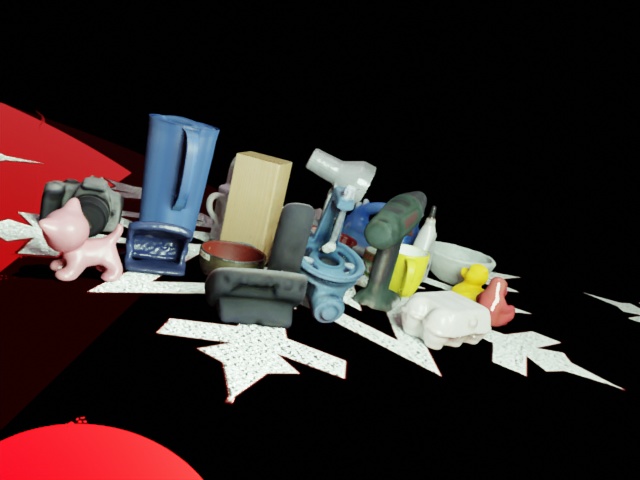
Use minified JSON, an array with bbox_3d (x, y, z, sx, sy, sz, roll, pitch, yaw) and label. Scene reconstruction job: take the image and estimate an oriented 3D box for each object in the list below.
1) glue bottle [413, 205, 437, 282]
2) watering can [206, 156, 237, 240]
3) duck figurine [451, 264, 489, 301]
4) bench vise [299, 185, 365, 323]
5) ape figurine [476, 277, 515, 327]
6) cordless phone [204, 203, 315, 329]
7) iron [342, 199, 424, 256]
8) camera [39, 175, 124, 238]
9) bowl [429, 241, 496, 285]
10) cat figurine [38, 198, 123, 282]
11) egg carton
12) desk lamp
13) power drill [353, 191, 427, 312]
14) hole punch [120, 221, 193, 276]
[{"bbox_3d":[0.228,0.008,1.248,0.037,0.173,0.078,20,15,27],"label":"glue bottle"},{"bbox_3d":[-0.165,-0.089,1.223,0.100,0.194,0.173,18,14,18],"label":"watering can"},{"bbox_3d":[0.323,0.093,1.181,0.078,0.086,0.104,5,16,-31],"label":"duck figurine"},{"bbox_3d":[-0.001,0.003,0.951,0.122,0.220,0.206,4,16,-35],"label":"bench vise"},{"bbox_3d":[0.333,0.115,1.090,0.076,0.092,0.077,2,17,-38],"label":"ape figurine"},{"bbox_3d":[-0.085,0.028,0.844,0.148,0.185,0.094,6,15,-27],"label":"cordless phone"},{"bbox_3d":[0.140,-0.031,1.393,0.257,0.141,0.119,24,17,38],"label":"iron"},{"bbox_3d":[-0.439,-0.063,1.053,0.143,0.101,0.136,9,14,-18],"label":"camera"},{"bbox_3d":[0.314,0.062,1.324,0.167,0.075,0.167,13,13,-3],"label":"bowl"},{"bbox_3d":[-0.355,-0.002,0.851,0.128,0.118,0.067,3,17,-37],"label":"cat figurine"},{"bbox_3d":[0.210,0.132,0.951,0.151,0.069,0.107,1,18,-41],"label":"egg carton"},{"bbox_3d":[0.026,-0.120,1.491,0.203,0.213,0.118,12,14,-3],"label":"desk lamp"},{"bbox_3d":[0.131,0.016,1.050,0.075,0.208,0.230,18,14,19],"label":"power drill"},{"bbox_3d":[-0.275,0.003,0.962,0.109,0.091,0.101,8,14,-20],"label":"hole punch"}]
